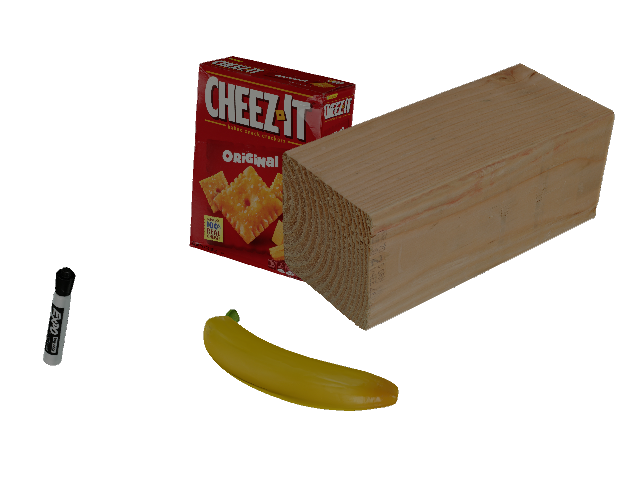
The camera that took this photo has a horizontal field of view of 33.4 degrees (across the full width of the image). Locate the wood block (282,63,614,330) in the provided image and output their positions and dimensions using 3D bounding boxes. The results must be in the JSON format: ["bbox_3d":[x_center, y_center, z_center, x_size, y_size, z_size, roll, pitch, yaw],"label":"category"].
[{"bbox_3d":[0.084,-0.034,0.703,0.205,0.090,0.091,-23,42,-29],"label":"wood block"}]

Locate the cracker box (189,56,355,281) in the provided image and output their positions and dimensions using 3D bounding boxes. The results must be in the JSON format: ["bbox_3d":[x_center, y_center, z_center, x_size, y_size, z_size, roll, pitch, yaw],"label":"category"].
[{"bbox_3d":[-0.057,-0.078,1.161,0.164,0.214,0.072,17,24,28],"label":"cracker box"}]

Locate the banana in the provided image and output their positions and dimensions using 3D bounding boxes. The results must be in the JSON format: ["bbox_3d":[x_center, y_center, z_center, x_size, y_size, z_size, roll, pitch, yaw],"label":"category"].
[{"bbox_3d":[-0.032,0.093,0.833,0.069,0.037,0.198,-28,36,-36],"label":"banana"}]

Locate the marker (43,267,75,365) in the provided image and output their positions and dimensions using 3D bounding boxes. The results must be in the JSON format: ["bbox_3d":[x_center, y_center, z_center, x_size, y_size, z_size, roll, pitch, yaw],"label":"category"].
[{"bbox_3d":[-0.263,0.076,1.076,0.020,0.121,0.020,12,34,-9],"label":"marker"}]
